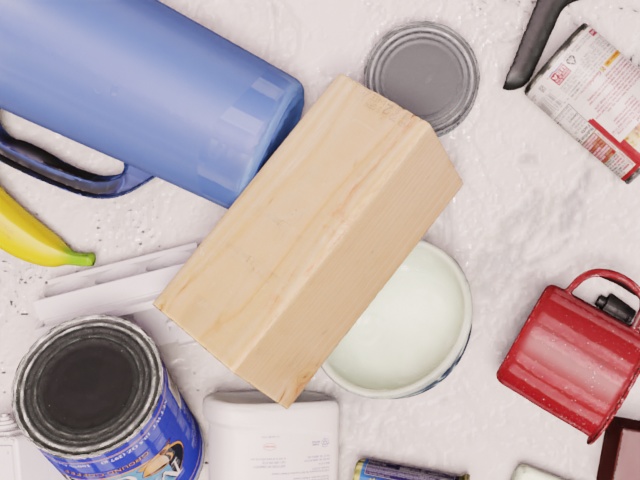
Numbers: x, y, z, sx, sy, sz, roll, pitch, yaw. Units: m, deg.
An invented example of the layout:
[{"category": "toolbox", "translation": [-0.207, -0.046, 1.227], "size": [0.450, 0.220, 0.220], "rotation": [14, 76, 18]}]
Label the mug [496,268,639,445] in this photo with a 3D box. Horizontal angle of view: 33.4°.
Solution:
[{"category": "mug", "translation": [0.184, 0.074, 0.755], "size": [0.081, 0.093, 0.117], "rotation": [30, 103, 12]}]

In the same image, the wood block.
[{"category": "wood block", "translation": [-0.005, 0.001, 0.745], "size": [0.090, 0.090, 0.206], "rotation": [35, 83, 33]}]

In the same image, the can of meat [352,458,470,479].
[{"category": "can of meat", "translation": [0.061, 0.217, 0.786], "size": [0.084, 0.057, 0.102], "rotation": [9, 89, 9]}]

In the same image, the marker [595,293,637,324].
[{"category": "marker", "translation": [0.256, 0.076, 0.783], "size": [0.121, 0.020, 0.020], "rotation": [32, 93, 7]}]

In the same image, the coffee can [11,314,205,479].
[{"category": "coffee can", "translation": [-0.145, 0.129, 0.755], "size": [0.103, 0.140, 0.103], "rotation": [-3, 59, 5]}]

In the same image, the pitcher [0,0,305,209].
[{"category": "pitcher", "translation": [-0.143, -0.110, 0.789], "size": [0.243, 0.149, 0.145], "rotation": [27, 66, 4]}]

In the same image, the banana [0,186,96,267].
[{"category": "banana", "translation": [-0.256, -0.044, 0.813], "size": [0.070, 0.037, 0.197], "rotation": [-31, 113, 25]}]

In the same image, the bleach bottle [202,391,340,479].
[{"category": "bleach bottle", "translation": [-0.039, 0.240, 0.785], "size": [0.102, 0.068, 0.251], "rotation": [2, 91, -22]}]

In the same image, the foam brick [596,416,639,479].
[{"category": "foam brick", "translation": [0.230, 0.158, 0.755], "size": [0.051, 0.078, 0.053], "rotation": [10, 90, 8]}]

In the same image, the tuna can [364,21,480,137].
[{"category": "tuna can", "translation": [0.076, -0.118, 0.801], "size": [0.086, 0.033, 0.086], "rotation": [0, 89, 7]}]

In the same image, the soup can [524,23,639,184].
[{"category": "soup can", "translation": [0.206, -0.098, 0.768], "size": [0.102, 0.068, 0.068], "rotation": [42, 94, 6]}]

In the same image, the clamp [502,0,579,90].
[{"category": "clamp", "translation": [0.161, -0.208, 0.791], "size": [0.171, 0.039, 0.120], "rotation": [-45, 89, 1]}]
